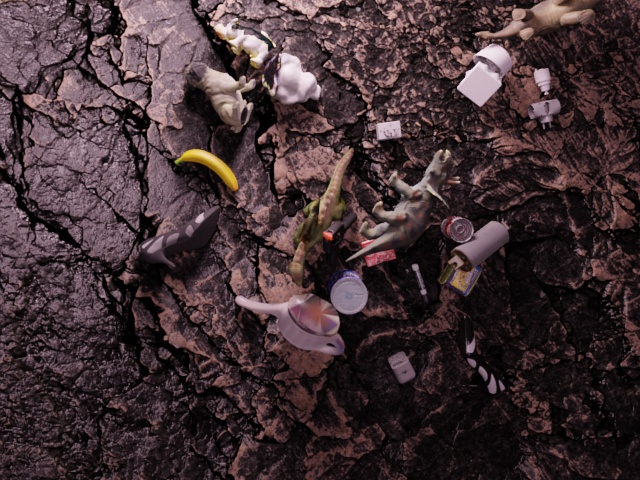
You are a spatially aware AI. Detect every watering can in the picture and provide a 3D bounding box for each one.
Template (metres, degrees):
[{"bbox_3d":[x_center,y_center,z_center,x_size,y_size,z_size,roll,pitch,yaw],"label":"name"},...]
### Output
[{"bbox_3d":[-0.077,0.220,1.449,0.348,0.219,0.106,29,56,1],"label":"watering can"}]

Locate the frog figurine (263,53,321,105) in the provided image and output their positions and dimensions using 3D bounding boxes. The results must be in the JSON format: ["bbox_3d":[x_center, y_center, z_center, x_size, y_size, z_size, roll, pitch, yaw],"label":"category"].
[{"bbox_3d":[-0.077,-0.452,1.465,0.159,0.122,0.138,3,86,-37],"label":"frog figurine"}]

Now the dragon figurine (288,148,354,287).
[{"bbox_3d":[0.004,-0.071,1.409,0.122,0.244,0.408,21,96,2],"label":"dragon figurine"}]
